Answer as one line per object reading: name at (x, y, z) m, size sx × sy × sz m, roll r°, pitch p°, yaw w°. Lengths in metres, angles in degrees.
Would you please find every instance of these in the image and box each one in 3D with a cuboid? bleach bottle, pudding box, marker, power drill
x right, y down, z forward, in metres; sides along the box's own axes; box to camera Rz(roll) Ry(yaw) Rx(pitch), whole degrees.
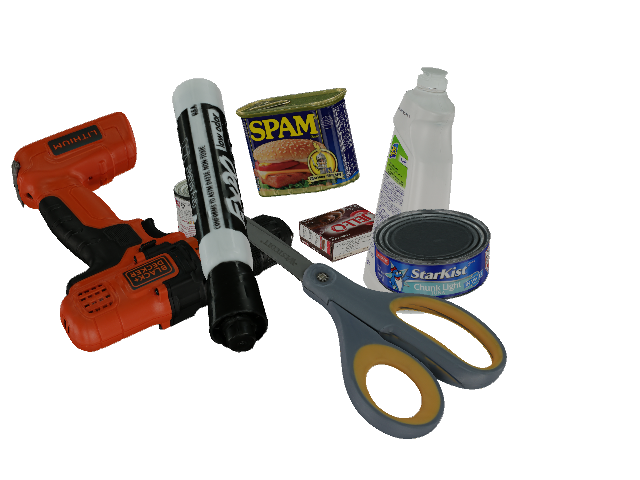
bleach bottle at (0.103, -0.055, 1.133) m, size 0.068 × 0.251 × 0.103 m, roll -1°, pitch 23°, yaw -23°
pudding box at (0.037, -0.013, 1.624) m, size 0.113 × 0.039 × 0.090 m, roll -20°, pitch 31°, yaw -29°
marker at (-0.036, -0.012, 0.370) m, size 0.020 × 0.121 × 0.020 m, roll -8°, pitch -42°, yaw -8°
power drill at (-0.138, -0.017, 0.818) m, size 0.184 × 0.057 × 0.188 m, roll -24°, pitch 54°, yaw -24°

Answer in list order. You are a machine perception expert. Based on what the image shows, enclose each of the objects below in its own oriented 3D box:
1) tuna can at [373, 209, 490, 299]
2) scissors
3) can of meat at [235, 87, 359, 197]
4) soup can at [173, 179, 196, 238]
tuna can at (0.082, 0.010, 0.789) m, size 0.086 × 0.034 × 0.086 m, roll -3°, pitch 27°, yaw 1°
scissors at (-0.001, 0.039, 0.571) m, size 0.202 × 0.096 × 0.016 m, roll 23°, pitch -40°, yaw 11°
can of meat at (-0.019, -0.090, 0.988) m, size 0.102 × 0.084 × 0.057 m, roll -4°, pitch 19°, yaw 26°
soup can at (-0.141, -0.020, 1.296) m, size 0.068 × 0.102 × 0.068 m, roll -2°, pitch 27°, yaw 1°
